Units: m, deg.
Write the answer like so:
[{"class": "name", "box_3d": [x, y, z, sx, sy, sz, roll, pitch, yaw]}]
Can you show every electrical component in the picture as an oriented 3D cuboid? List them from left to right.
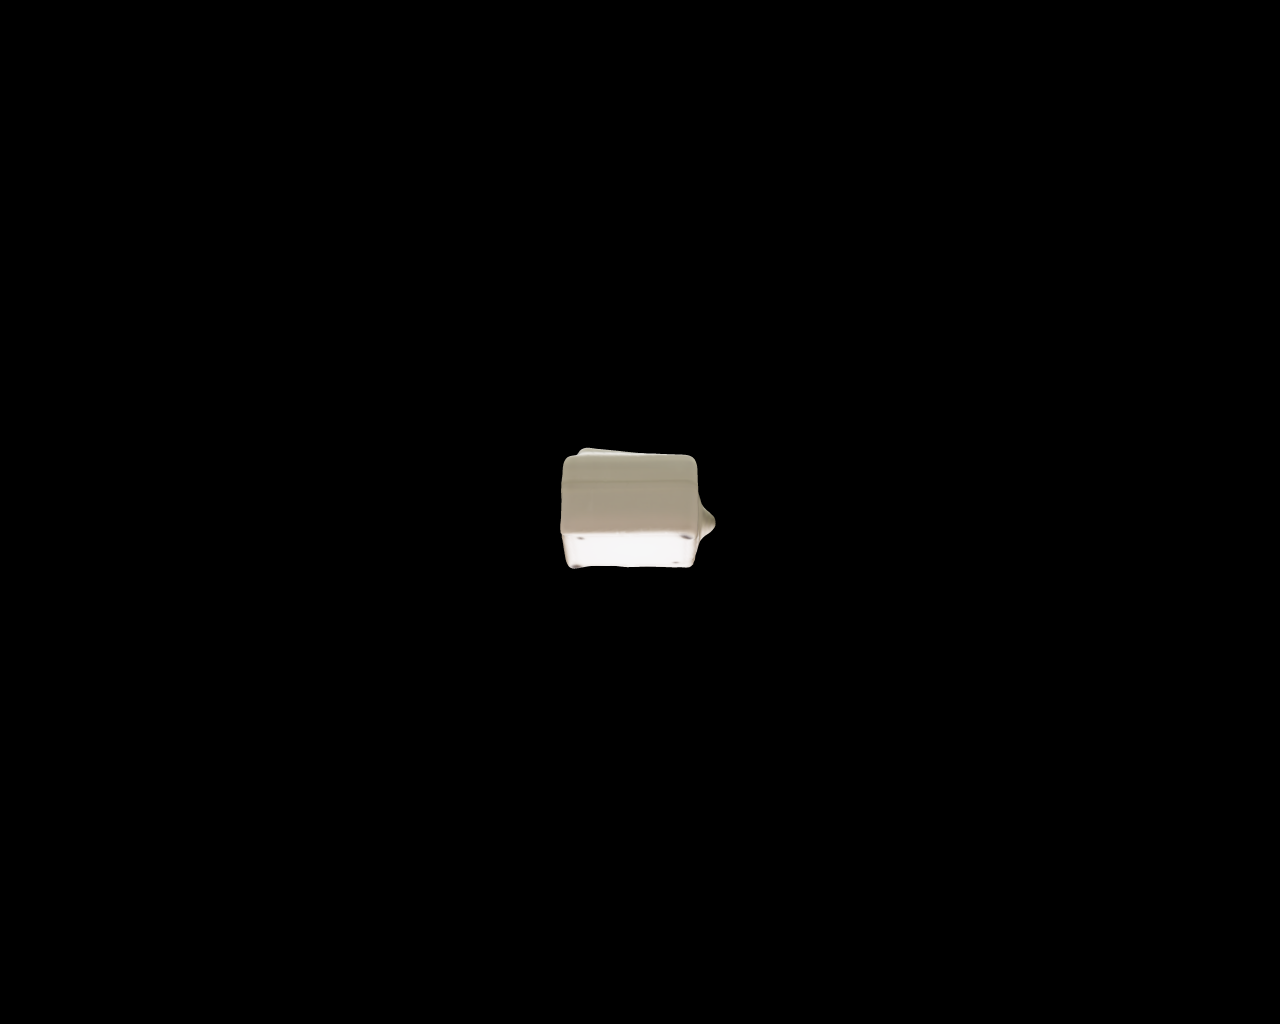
[{"class": "electrical component", "box_3d": [0.001, -0.003, 0.650, 0.096, 0.061, 0.061, 0, -24, 0]}]
